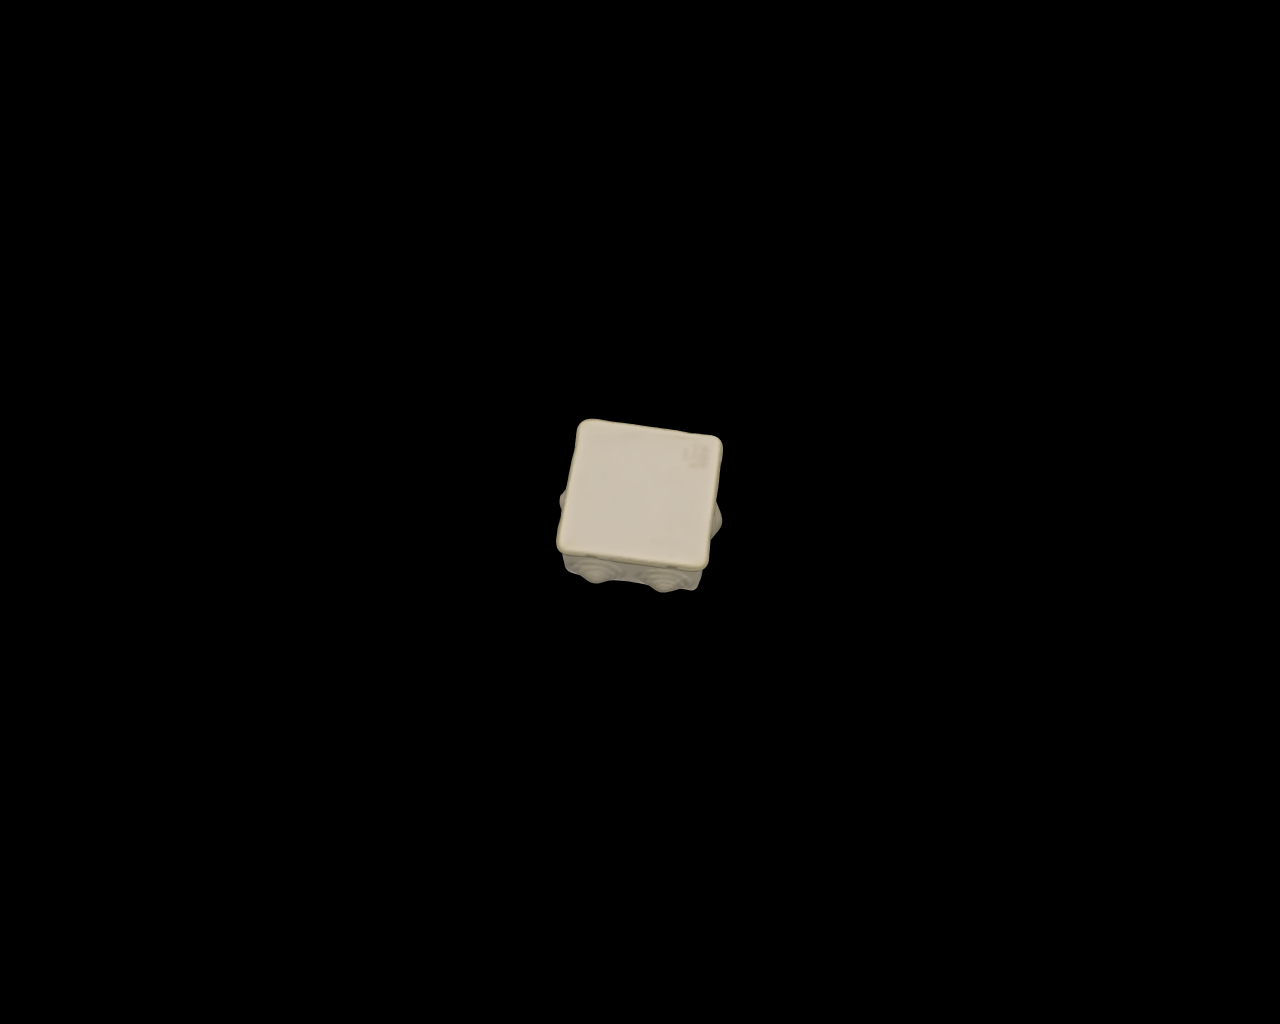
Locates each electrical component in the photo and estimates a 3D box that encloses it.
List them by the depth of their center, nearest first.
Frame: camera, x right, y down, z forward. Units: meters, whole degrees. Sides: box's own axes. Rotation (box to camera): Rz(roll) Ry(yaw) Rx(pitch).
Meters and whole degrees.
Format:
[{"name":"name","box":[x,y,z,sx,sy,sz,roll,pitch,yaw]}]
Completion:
[{"name":"electrical component","box":[0.001,-0.003,0.650,0.100,0.100,0.048,8,-23,3]}]
